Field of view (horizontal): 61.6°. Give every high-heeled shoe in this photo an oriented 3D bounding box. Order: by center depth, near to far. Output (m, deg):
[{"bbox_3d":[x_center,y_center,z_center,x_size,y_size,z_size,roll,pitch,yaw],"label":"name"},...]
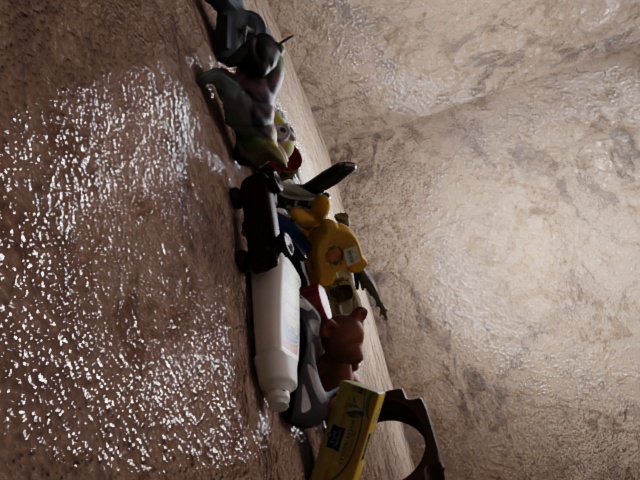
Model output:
[{"bbox_3d":[-0.053,0.181,0.871,0.145,0.086,0.249,-4,54,-52],"label":"high-heeled shoe"}]

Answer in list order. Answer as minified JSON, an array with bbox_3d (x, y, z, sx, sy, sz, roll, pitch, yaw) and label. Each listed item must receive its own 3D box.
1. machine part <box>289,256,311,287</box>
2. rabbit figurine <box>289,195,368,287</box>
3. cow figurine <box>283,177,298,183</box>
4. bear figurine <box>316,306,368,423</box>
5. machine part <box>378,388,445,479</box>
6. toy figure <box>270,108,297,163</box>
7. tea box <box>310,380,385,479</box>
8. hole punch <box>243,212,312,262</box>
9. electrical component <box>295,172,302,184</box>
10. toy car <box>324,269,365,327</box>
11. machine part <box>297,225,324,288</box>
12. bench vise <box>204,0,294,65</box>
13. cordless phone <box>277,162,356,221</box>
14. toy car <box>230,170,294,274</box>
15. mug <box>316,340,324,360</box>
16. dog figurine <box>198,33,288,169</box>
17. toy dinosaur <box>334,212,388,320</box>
[{"bbox_3d":[-0.042,0.079,1.134,0.179,0.056,0.179,-19,91,-82],"label":"machine part"},{"bbox_3d":[-0.002,-0.003,1.092,0.162,0.122,0.173,62,-6,-21],"label":"rabbit figurine"},{"bbox_3d":[-0.084,-0.129,1.269,0.167,0.068,0.098,52,16,-79],"label":"cow figurine"},{"bbox_3d":[0.048,0.227,0.978,0.132,0.120,0.195,48,-44,34],"label":"bear figurine"},{"bbox_3d":[0.120,0.394,1.007,0.202,0.201,0.087,-100,172,-49],"label":"machine part"},{"bbox_3d":[-0.118,-0.239,1.119,0.180,0.082,0.089,48,-32,21],"label":"toy figure"},{"bbox_3d":[0.046,0.315,0.860,0.098,0.068,0.169,46,62,-72],"label":"tea box"},{"bbox_3d":[-0.076,-0.003,0.965,0.142,0.092,0.115,-63,131,-75],"label":"hole punch"},{"bbox_3d":[-0.094,-0.194,1.396,0.134,0.058,0.115,62,11,-51],"label":"electrical component"},{"bbox_3d":[0.045,0.106,1.186,0.056,0.074,0.201,38,35,-80],"label":"toy car"},{"bbox_3d":[-0.036,0.018,1.244,0.079,0.079,0.243,-92,163,-65],"label":"machine part"},{"bbox_3d":[-0.170,-0.484,1.198,0.240,0.129,0.223,2,77,-64],"label":"bench vise"},{"bbox_3d":[-0.023,-0.112,1.102,0.146,0.184,0.089,0,69,-41],"label":"cordless phone"},{"bbox_3d":[-0.094,-0.028,0.864,0.053,0.089,0.202,57,15,-51],"label":"toy car"},{"bbox_3d":[0.016,0.233,1.107,0.109,0.081,0.107,18,64,-86],"label":"mug"},{"bbox_3d":[-0.106,-0.238,0.985,0.219,0.191,0.108,54,6,-17],"label":"dog figurine"},{"bbox_3d":[0.037,0.031,1.347,0.472,0.105,0.198,-134,-153,-56],"label":"toy dinosaur"}]
